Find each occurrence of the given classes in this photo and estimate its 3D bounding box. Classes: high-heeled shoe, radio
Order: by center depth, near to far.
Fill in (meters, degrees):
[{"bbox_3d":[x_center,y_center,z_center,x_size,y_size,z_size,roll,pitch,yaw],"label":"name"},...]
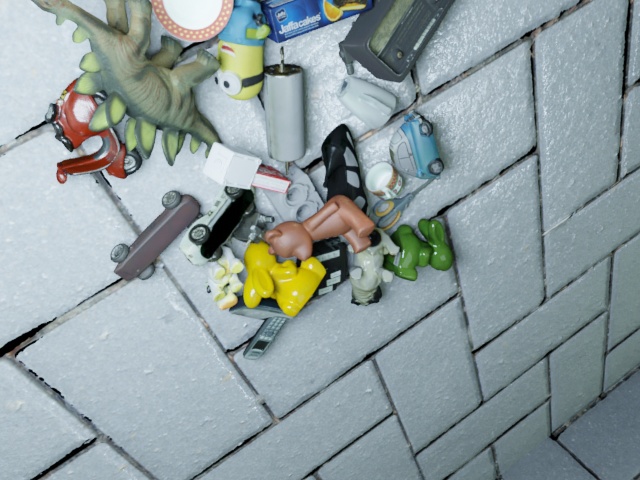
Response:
[{"bbox_3d":[0.157,-0.422,1.021,0.131,0.073,0.229,33,91,-41],"label":"radio"},{"bbox_3d":[0.066,-0.140,1.186,0.248,0.086,0.145,40,63,-58],"label":"high-heeled shoe"}]

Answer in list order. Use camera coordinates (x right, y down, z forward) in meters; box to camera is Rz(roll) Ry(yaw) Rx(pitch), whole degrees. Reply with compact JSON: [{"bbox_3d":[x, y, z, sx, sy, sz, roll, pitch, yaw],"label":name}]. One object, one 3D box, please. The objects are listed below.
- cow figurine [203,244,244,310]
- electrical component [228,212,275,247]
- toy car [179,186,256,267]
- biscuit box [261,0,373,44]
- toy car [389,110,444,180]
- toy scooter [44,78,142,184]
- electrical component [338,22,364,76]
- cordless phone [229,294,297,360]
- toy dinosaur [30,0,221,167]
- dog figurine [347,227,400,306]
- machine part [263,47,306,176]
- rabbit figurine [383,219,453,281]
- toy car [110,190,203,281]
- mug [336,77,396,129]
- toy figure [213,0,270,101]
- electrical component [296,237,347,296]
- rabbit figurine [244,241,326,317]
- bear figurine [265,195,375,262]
[{"bbox_3d":[-0.211,0.074,1.124,0.068,0.098,0.167,-22,147,-26],"label":"cow figurine"},{"bbox_3d":[-0.146,-0.022,1.093,0.045,0.102,0.078,26,80,-47],"label":"electrical component"},{"bbox_3d":[-0.193,-0.038,1.045,0.202,0.056,0.073,-57,146,-24],"label":"toy car"},{"bbox_3d":[-0.007,-0.412,0.950,0.203,0.059,0.062,-26,129,-16],"label":"biscuit box"},{"bbox_3d":[0.208,-0.200,1.199,0.103,0.109,0.161,-22,121,3],"label":"toy car"},{"bbox_3d":[-0.380,-0.160,0.865,0.135,0.075,0.183,-32,134,-18],"label":"toy scooter"},{"bbox_3d":[0.065,-0.373,1.047,0.063,0.021,0.093,-29,131,-13],"label":"electrical component"},{"bbox_3d":[-0.154,0.196,1.236,0.146,0.089,0.184,17,113,-39],"label":"cordless phone"},{"bbox_3d":[-0.256,-0.227,0.853,0.471,0.105,0.198,30,86,-59],"label":"toy dinosaur"},{"bbox_3d":[0.116,0.063,1.331,0.190,0.121,0.172,100,6,-68],"label":"dog figurine"},{"bbox_3d":[-0.066,-0.238,1.014,0.079,0.079,0.242,-17,126,-23],"label":"machine part"},{"bbox_3d":[0.260,0.024,1.367,0.170,0.121,0.159,8,93,-20],"label":"rabbit figurine"},{"bbox_3d":[-0.311,-0.008,1.022,0.202,0.053,0.089,-46,143,-4],"label":"toy car"},{"bbox_3d":[0.091,-0.277,1.075,0.107,0.110,0.080,23,109,-27],"label":"mug"},{"bbox_3d":[-0.130,-0.328,0.914,0.089,0.082,0.180,-1,116,-28],"label":"toy figure"},{"bbox_3d":[0.002,0.067,1.266,0.115,0.058,0.134,-13,125,-23],"label":"electrical component"},{"bbox_3d":[-0.100,0.080,1.152,0.173,0.122,0.162,45,49,-6],"label":"rabbit figurine"},{"bbox_3d":[-0.005,-0.006,1.084,0.196,0.132,0.120,-32,159,-17],"label":"bear figurine"}]
